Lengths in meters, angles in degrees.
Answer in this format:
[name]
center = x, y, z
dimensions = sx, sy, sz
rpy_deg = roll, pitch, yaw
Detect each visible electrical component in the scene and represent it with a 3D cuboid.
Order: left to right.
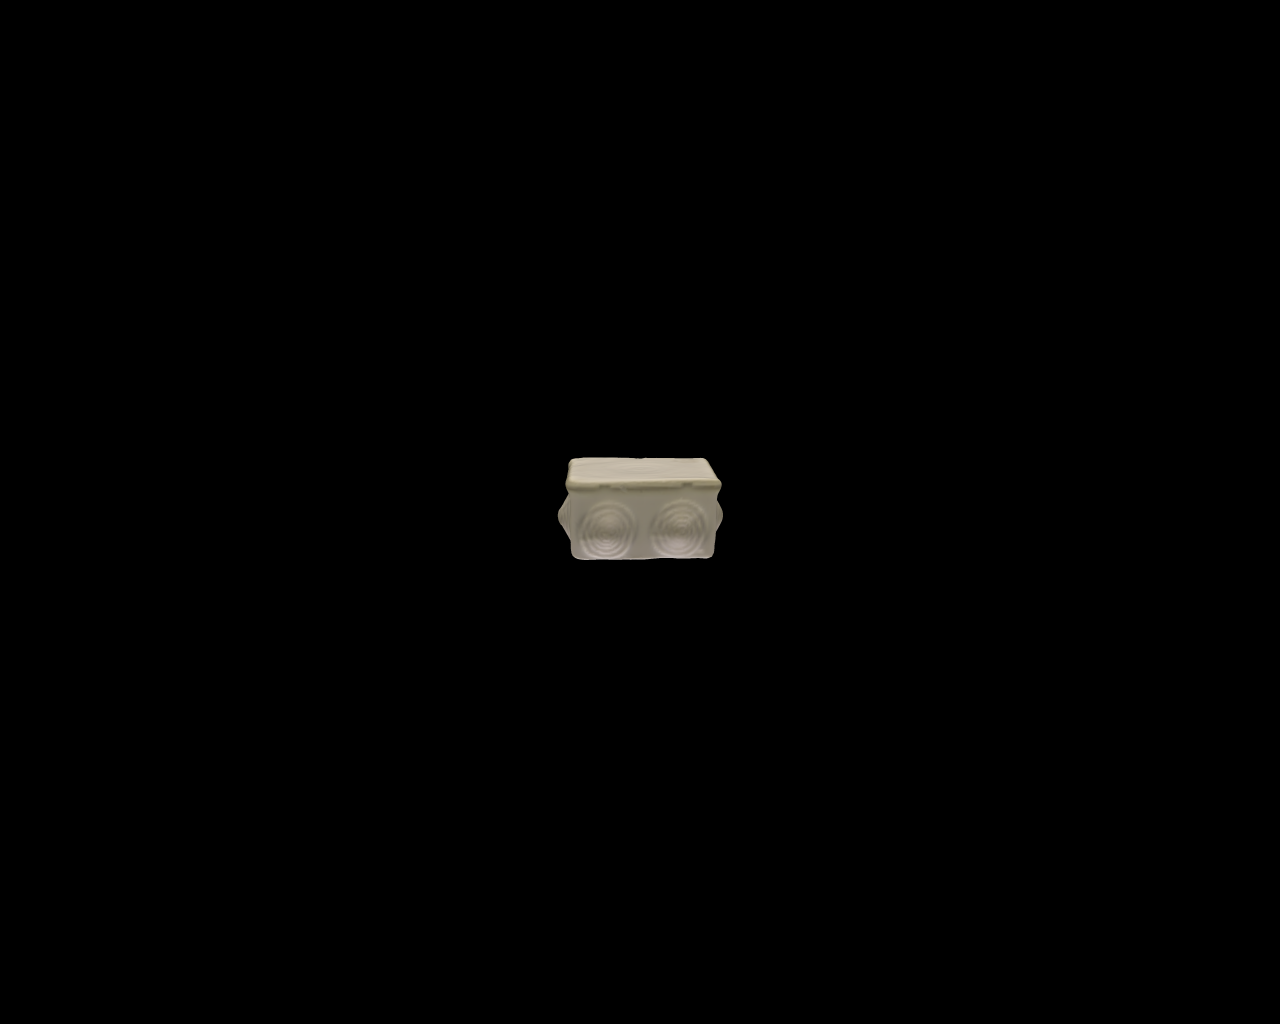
[electrical component]
center = 0.001, -0.003, 0.650
dimensions = 0.100, 0.048, 0.100
rpy_deg = 0, 12, -2
